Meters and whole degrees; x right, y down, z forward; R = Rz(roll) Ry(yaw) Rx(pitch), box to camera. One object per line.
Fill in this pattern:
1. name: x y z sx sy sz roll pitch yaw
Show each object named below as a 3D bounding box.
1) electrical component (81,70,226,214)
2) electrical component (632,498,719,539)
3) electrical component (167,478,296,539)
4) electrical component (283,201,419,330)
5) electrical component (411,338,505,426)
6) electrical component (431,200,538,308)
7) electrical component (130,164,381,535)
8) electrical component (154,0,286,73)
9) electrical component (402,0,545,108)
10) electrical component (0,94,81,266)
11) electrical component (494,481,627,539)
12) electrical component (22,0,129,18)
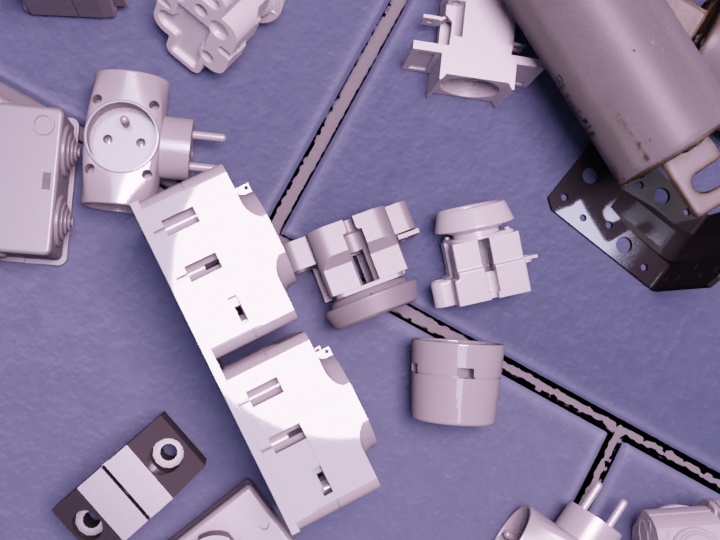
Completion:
1. electrical component: -0.119 -0.072 0.628 0.079 0.044 0.077 6 86 -6
2. electrical component: 0.195 0.176 0.632 0.051 0.080 0.080 -4 87 -2
3. electrical component: -0.081 0.164 0.601 0.083 0.076 0.047 -38 91 -8
4. electrical component: 0.000 0.000 0.632 0.078 0.058 0.057 -20 86 -9
5. electrical component: 0.056 0.066 0.636 0.055 0.055 0.047 4 89 -7
6. electrical component: 0.072 -0.011 0.647 0.066 0.048 0.055 -12 95 -8
7. electrical component: -0.055 0.041 0.598 0.060 0.105 0.186 -26 90 -8
8. electrical component: -0.079 -0.158 0.627 0.058 0.078 0.057 40 62 -3
9. electrical component: 0.070 -0.138 0.657 0.081 0.042 0.063 8 84 -7
10. electrical component: -0.212 -0.051 0.613 0.100 0.048 0.099 5 86 -6
11. electrical component: 0.130 0.165 0.642 0.077 0.043 0.079 36 83 -3
12. electrical component: -0.164 -0.185 0.604 0.061 0.096 0.061 1 86 -7
